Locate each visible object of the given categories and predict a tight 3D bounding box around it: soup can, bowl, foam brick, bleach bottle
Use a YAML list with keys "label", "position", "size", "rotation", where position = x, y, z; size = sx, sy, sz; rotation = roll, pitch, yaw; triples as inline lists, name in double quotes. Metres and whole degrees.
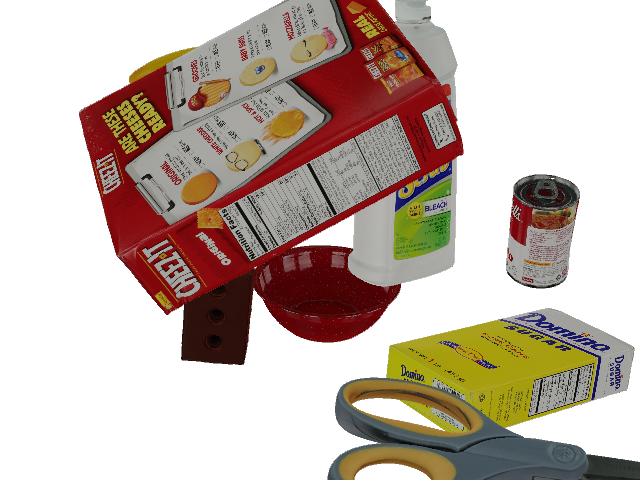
- label: "soup can"
  position: [0.233, -0.009, 1.124]
  size: [0.068, 0.102, 0.068]
  rotation: [-1, 34, 0]
- label: "bowl"
  position: [0.006, 0.064, 1.163]
  size: [0.162, 0.055, 0.162]
  rotation: [2, 27, -1]
- label: "foam brick"
  position: [-0.082, 0.054, 0.867]
  size: [0.053, 0.078, 0.051]
  rotation: [5, 15, 0]
- label: "bleach bottle"
  position: [0.075, -0.091, 0.962]
  size: [0.102, 0.251, 0.068]
  rotation: [-13, 24, -29]

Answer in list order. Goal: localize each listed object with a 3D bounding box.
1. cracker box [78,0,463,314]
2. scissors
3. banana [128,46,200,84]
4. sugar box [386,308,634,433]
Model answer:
- label: "cracker box"
  position: [-0.037, -0.069, 0.688]
  size: [0.214, 0.072, 0.164]
  rotation: [-29, 42, 2]
- label: "scissors"
  position: [0.091, 0.105, 0.457]
  size: [0.202, 0.016, 0.096]
  rotation: [15, 33, 24]
- label: "banana"
  position: [-0.091, -0.165, 1.048]
  size: [0.198, 0.037, 0.069]
  rotation: [9, 44, 20]
- label: "sugar box"
  position: [0.147, 0.098, 0.821]
  size: [0.175, 0.048, 0.093]
  rotation: [-12, 25, -34]
